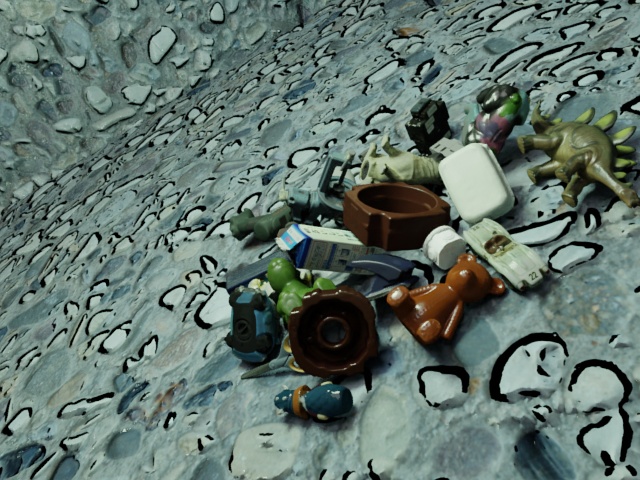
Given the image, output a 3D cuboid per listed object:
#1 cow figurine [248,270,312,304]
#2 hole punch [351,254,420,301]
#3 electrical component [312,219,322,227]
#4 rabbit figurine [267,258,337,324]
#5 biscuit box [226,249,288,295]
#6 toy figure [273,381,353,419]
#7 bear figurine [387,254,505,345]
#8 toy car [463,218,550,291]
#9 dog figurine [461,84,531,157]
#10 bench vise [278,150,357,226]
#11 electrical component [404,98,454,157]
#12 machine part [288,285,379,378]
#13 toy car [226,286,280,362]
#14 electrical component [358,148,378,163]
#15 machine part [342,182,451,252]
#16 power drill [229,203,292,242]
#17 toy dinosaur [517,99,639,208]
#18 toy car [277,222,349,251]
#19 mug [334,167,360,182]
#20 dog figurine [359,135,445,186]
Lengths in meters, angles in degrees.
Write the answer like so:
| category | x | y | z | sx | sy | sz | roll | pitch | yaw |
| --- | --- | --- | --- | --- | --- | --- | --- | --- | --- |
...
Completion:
| category | x | y | z | sx | sy | sz | roll | pitch | yaw |
| --- | --- | --- | --- | --- | --- | --- | --- | --- | --- |
| cow figurine | -0.075 | 0.105 | 1.243 | 0.167 | 0.068 | 0.098 | -33 | 52 | 6 |
| hole punch | 0.131 | 0.065 | 1.078 | 0.116 | 0.092 | 0.142 | -19 | -4 | 24 |
| electrical component | -0.036 | -0.011 | 1.375 | 0.102 | 0.045 | 0.078 | -35 | 34 | -5 |
| rabbit figurine | -0.046 | 0.112 | 1.142 | 0.121 | 0.159 | 0.170 | -29 | 56 | -15 |
| biscuit box | -0.134 | 0.084 | 1.324 | 0.203 | 0.059 | 0.063 | -25 | 37 | 9 |
| toy figure | -0.015 | 0.296 | 0.981 | 0.155 | 0.057 | 0.064 | -13 | 23 | 32 |
| bear figurine | 0.234 | 0.100 | 0.974 | 0.196 | 0.131 | 0.120 | -38 | 63 | -1 |
| toy car | 0.351 | 0.025 | 1.027 | 0.073 | 0.056 | 0.202 | -33 | 35 | -1 |
| dog figurine | 0.377 | -0.218 | 1.211 | 0.191 | 0.108 | 0.219 | -35 | 34 | 64 |
| bench vise | 0.017 | -0.127 | 1.290 | 0.224 | 0.240 | 0.129 | 20 | 46 | -2 |
| electrical component | 0.285 | -0.300 | 1.402 | 0.058 | 0.134 | 0.115 | 17 | 56 | 47 |
| machine part | 0.025 | 0.170 | 1.004 | 0.179 | 0.179 | 0.056 | -29 | 4 | 5 |
| toy car | -0.137 | 0.177 | 1.170 | 0.109 | 0.161 | 0.103 | 0 | 2 | 30 |
| electrical component | 0.150 | -0.190 | 1.424 | 0.048 | 0.074 | 0.119 | -33 | 31 | 0 |
| machine part | 0.163 | -0.053 | 1.170 | 0.201 | 0.087 | 0.201 | -8 | 27 | -19 |
| power drill | -0.130 | -0.058 | 1.467 | 0.208 | 0.085 | 0.232 | -1 | 26 | 34 |
| toy dinosaur | 0.529 | -0.197 | 1.128 | 0.199 | 0.104 | 0.472 | -22 | 35 | 3 |
| toy car | -0.003 | -0.004 | 1.284 | 0.202 | 0.053 | 0.089 | 4 | 34 | 8 |
| mug | 0.075 | -0.135 | 1.421 | 0.110 | 0.080 | 0.107 | -23 | 47 | 3 |
| dog figurine | 0.209 | -0.162 | 1.318 | 0.172 | 0.190 | 0.121 | 170 | 112 | -68 |
